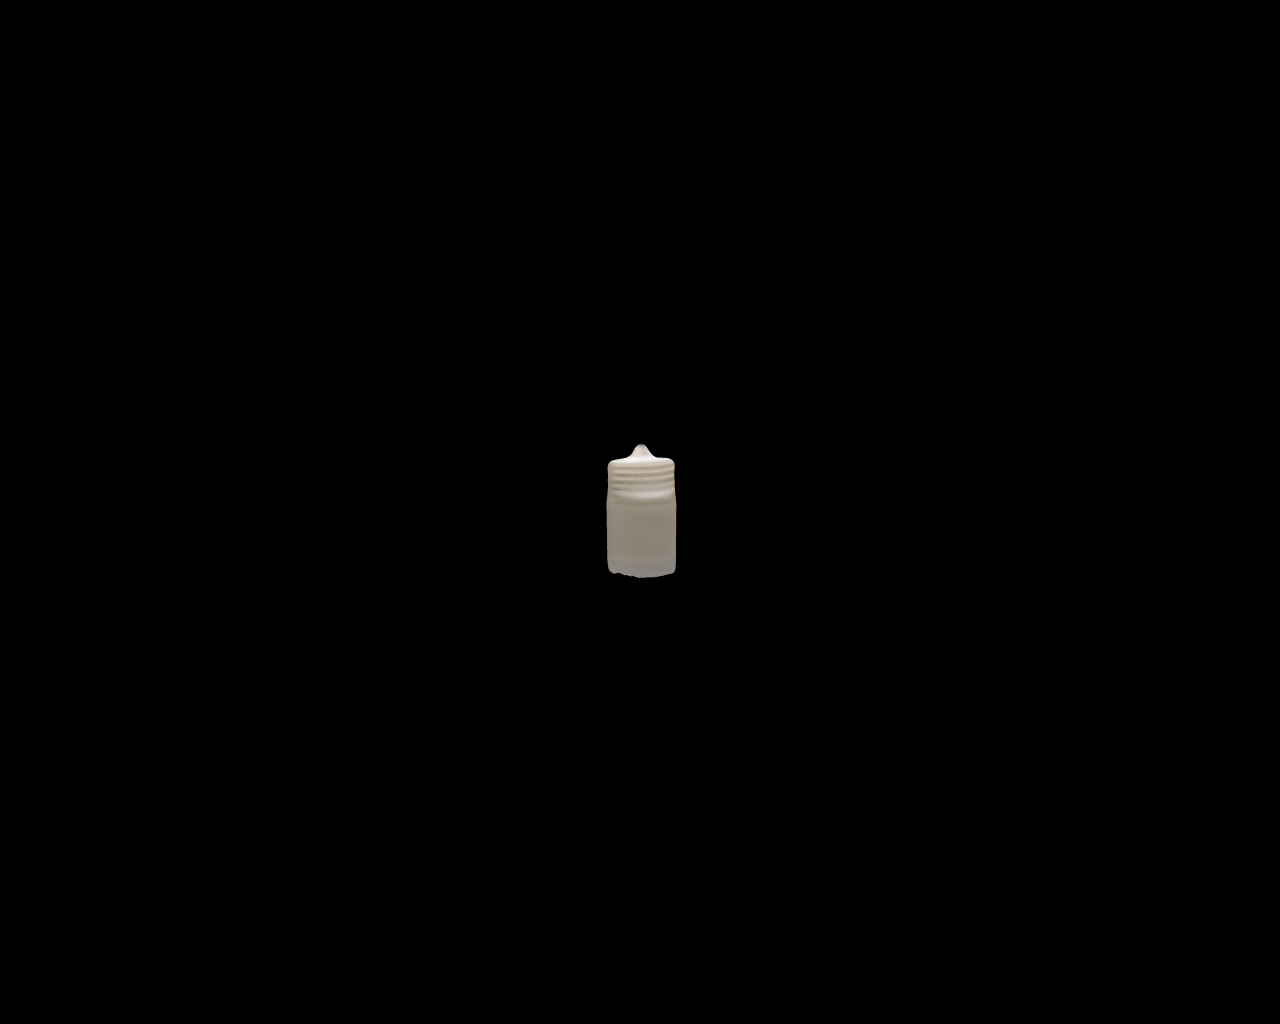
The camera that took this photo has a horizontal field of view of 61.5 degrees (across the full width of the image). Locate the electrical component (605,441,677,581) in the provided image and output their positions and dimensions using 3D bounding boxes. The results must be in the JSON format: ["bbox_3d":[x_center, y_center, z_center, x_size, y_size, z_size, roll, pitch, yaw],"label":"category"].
[{"bbox_3d":[0.001,-0.003,0.650,0.043,0.080,0.043,0,9,0],"label":"electrical component"}]
